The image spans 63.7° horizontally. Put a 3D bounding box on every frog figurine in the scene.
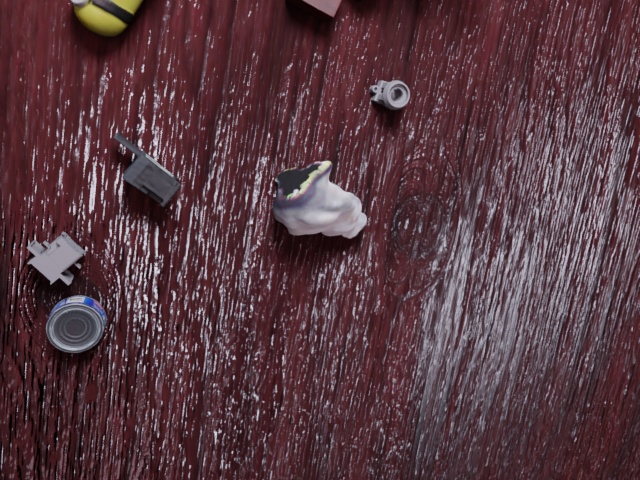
[{"bbox_3d":[0.003,-0.044,0.865,0.136,0.126,0.157,-24,123,24],"label":"frog figurine"}]
